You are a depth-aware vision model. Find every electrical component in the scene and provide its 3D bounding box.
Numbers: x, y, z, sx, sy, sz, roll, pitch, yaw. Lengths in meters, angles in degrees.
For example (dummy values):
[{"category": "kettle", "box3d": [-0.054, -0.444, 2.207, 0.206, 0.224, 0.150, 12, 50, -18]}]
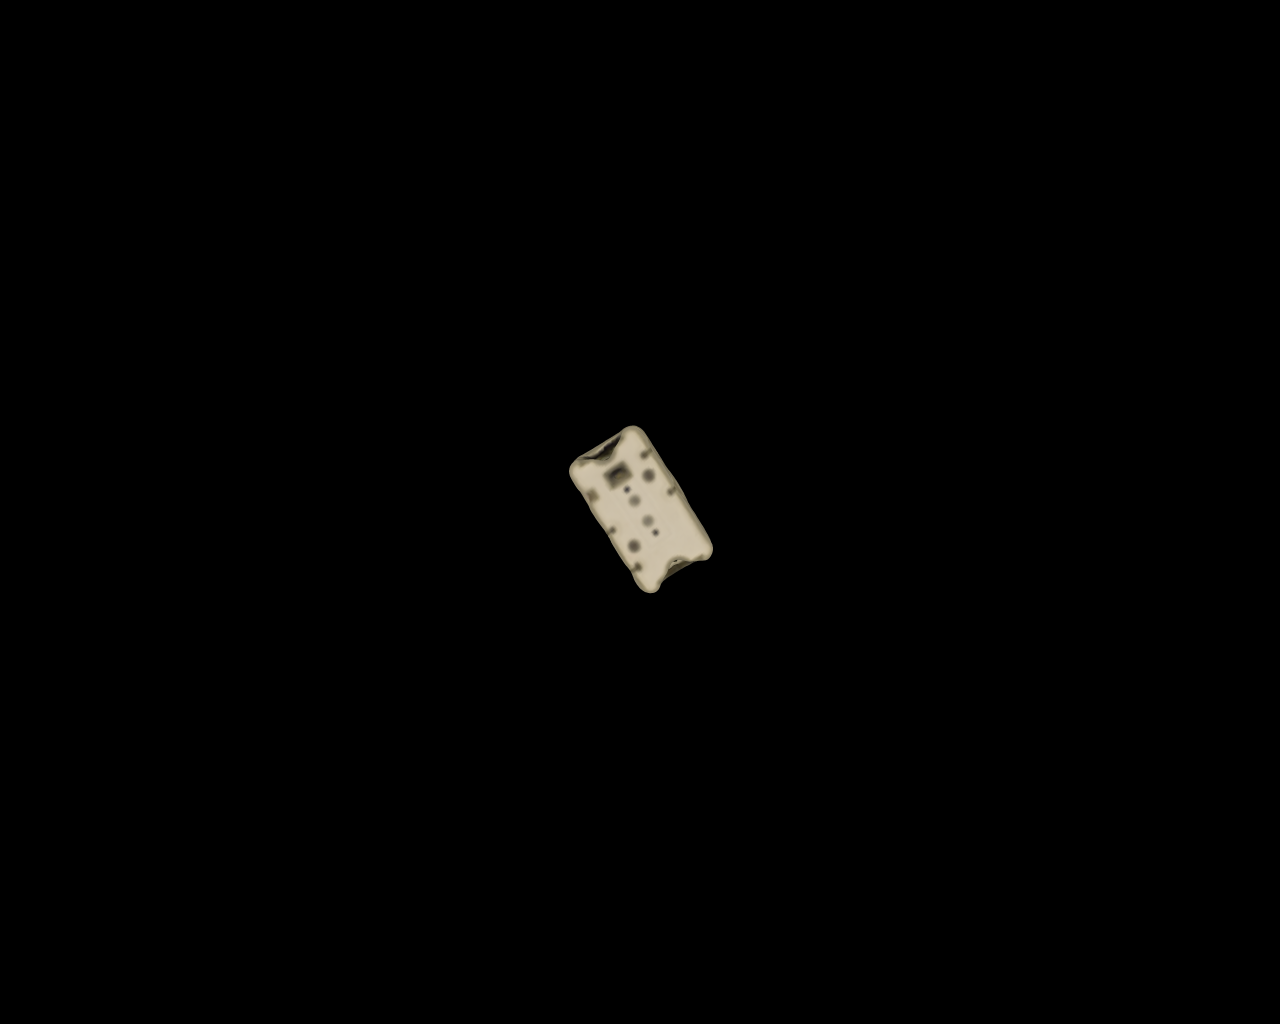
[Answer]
[{"category": "electrical component", "box3d": [0.001, -0.003, 0.650, 0.050, 0.089, 0.056, -32, 4, 2]}]
